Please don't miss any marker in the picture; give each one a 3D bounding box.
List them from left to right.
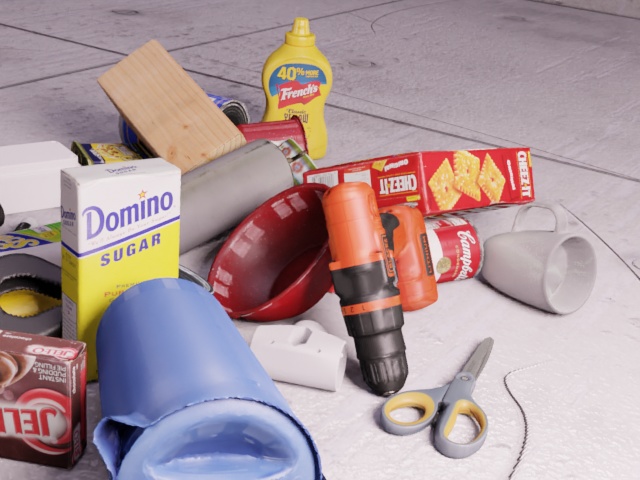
[{"bbox_3d":[-0.320,0.006,1.108,0.020,0.020,0.121,6,22,2],"label":"marker"}]

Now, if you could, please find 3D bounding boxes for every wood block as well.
[{"bbox_3d":[-0.167,-0.135,1.270,0.090,0.090,0.206,-37,56,-7],"label":"wood block"}]

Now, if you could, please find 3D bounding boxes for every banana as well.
[{"bbox_3d":[-0.246,0.067,0.954,0.197,0.037,0.070,-3,23,-18],"label":"banana"}]

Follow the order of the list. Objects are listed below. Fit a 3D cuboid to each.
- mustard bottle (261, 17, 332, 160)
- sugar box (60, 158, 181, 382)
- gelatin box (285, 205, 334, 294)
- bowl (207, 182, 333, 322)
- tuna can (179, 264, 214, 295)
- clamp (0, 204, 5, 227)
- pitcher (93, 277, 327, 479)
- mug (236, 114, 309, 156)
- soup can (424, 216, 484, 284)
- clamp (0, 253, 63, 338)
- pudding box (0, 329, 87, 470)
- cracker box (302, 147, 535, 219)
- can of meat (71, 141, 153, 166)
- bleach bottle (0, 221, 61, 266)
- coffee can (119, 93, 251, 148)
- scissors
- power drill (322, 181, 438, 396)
[{"bbox_3d":[-0.032,-0.206,1.453,0.096,0.192,0.058,2,23,-8],"label":"mustard bottle"},{"bbox_3d":[-0.166,0.024,0.890,0.093,0.176,0.048,-11,27,-34],"label":"sugar box"},{"bbox_3d":[-0.007,0.001,1.087,0.089,0.073,0.030,28,28,13],"label":"gelatin box"},{"bbox_3d":[-0.031,0.023,1.019,0.162,0.055,0.162,-30,34,23],"label":"bowl"},{"bbox_3d":[-0.142,0.045,0.990,0.086,0.034,0.086,26,9,-4],"label":"tuna can"},{"bbox_3d":[-0.371,-0.013,1.117,0.120,0.039,0.171,7,23,10],"label":"clamp"},{"bbox_3d":[-0.086,0.122,0.759,0.145,0.149,0.243,-17,24,-11],"label":"pitcher"},{"bbox_3d":[-0.069,-0.111,1.360,0.081,0.093,0.117,-7,13,-16],"label":"mug"},{"bbox_3d":[0.109,0.014,1.112,0.102,0.068,0.069,-8,26,-28],"label":"soup can"},{"bbox_3d":[-0.293,0.045,0.906,0.209,0.036,0.164,-6,59,-23],"label":"clamp"},{"bbox_3d":[-0.227,0.113,0.778,0.113,0.090,0.039,8,21,10],"label":"pudding box"},{"bbox_3d":[0.112,-0.056,1.179,0.164,0.072,0.213,-7,0,42],"label":"cracker box"},{"bbox_3d":[-0.249,-0.083,1.290,0.083,0.057,0.102,-4,24,-25],"label":"can of meat"},{"bbox_3d":[-0.309,0.031,0.993,0.250,0.068,0.103,-12,20,-31],"label":"bleach bottle"},{"bbox_3d":[-0.177,-0.148,1.400,0.140,0.103,0.102,16,25,25],"label":"coffee can"},{"bbox_3d":[0.104,0.124,0.914,0.096,0.016,0.201,7,22,5],"label":"scissors"},{"bbox_3d":[0.061,0.038,0.968,0.057,0.184,0.187,-11,0,16],"label":"power drill"}]
